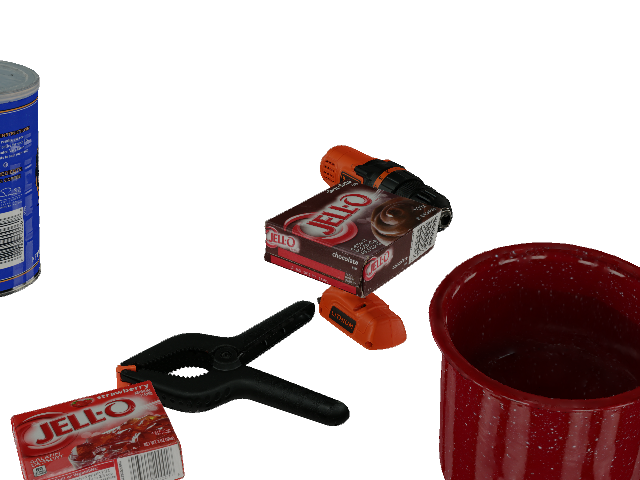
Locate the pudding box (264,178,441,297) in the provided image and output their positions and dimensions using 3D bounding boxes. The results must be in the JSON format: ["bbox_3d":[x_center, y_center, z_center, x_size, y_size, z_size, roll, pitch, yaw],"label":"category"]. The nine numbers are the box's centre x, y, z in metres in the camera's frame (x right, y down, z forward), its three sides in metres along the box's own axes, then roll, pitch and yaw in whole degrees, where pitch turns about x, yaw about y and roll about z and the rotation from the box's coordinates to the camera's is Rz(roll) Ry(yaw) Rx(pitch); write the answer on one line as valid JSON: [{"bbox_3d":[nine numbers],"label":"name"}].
[{"bbox_3d":[0.025,-0.004,0.806,0.090,0.039,0.113,21,29,29],"label":"pudding box"}]

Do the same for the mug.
[{"bbox_3d":[0.099,0.062,0.407,0.117,0.081,0.093,7,37,12],"label":"mug"}]

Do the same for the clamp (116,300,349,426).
[{"bbox_3d":[-0.081,0.124,0.989,0.209,0.036,0.165,-8,36,-17],"label":"clamp"}]

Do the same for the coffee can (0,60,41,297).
[{"bbox_3d":[-0.241,-0.043,0.718,0.103,0.140,0.103,4,22,-2],"label":"coffee can"}]

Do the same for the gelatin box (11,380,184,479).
[{"bbox_3d":[-0.133,0.121,0.632,0.089,0.030,0.073,-12,26,-18],"label":"gelatin box"}]

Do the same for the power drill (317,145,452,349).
[{"bbox_3d":[0.059,0.011,1.078,0.057,0.188,0.185,-8,25,-32],"label":"power drill"}]
